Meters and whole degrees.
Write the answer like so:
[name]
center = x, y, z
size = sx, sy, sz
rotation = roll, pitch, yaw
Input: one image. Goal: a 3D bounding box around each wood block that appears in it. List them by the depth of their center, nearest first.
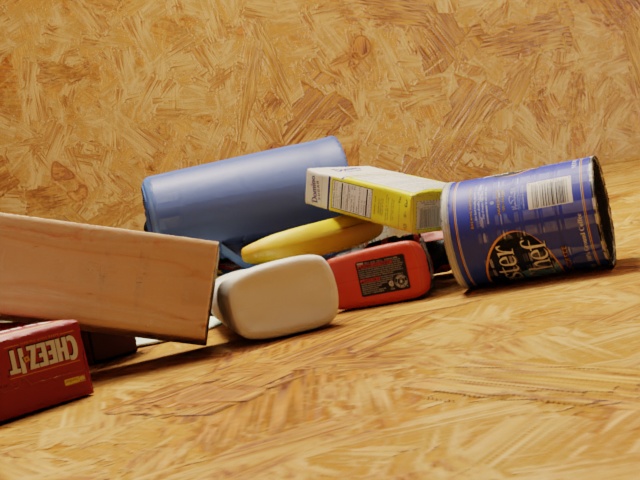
[wood block]
center = -0.200, 0.037, 0.966
size = 0.206, 0.090, 0.091
rotation = 8, -10, -4

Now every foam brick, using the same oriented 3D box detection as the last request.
[foam brick]
center = -0.229, 0.095, 1.078
size = 0.051, 0.053, 0.078
rotation = -15, 5, -40

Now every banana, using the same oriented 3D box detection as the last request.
[banana]
center = 0.007, -0.003, 1.145
size = 0.197, 0.037, 0.070
rotation = -16, -1, -44

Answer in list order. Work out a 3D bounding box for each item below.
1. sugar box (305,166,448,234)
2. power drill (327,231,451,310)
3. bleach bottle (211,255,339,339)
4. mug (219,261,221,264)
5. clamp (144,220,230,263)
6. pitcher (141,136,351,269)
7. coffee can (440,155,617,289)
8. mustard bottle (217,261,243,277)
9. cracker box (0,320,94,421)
[sugar box]
center = 0.072, -0.044, 1.115
size = 0.093, 0.048, 0.177
rotation = -5, 12, -36
[power drill]
center = 0.070, 0.027, 1.116
size = 0.185, 0.057, 0.187
rotation = -14, 3, 21
[bleach bottle]
center = -0.057, 0.055, 1.069
size = 0.102, 0.068, 0.251
rotation = -13, 1, -11
[mug]
center = -0.188, 0.053, 1.382
size = 0.082, 0.093, 0.117
rotation = -2, 27, 43
[clamp]
center = -0.138, 0.025, 1.442
size = 0.210, 0.164, 0.036
rotation = 3, 58, 50
[pitcher]
center = -0.082, -0.033, 1.264
size = 0.242, 0.145, 0.149
rotation = -11, 7, -11
[coffee can]
center = 0.194, -0.015, 0.989
size = 0.140, 0.103, 0.102
rotation = -10, 4, 21
[mustard bottle]
center = -0.108, 0.053, 1.282
size = 0.191, 0.058, 0.096
rotation = -15, 12, -31
[cracker box]
center = -0.315, 0.114, 0.887
size = 0.163, 0.072, 0.214
rotation = -14, 5, -41
